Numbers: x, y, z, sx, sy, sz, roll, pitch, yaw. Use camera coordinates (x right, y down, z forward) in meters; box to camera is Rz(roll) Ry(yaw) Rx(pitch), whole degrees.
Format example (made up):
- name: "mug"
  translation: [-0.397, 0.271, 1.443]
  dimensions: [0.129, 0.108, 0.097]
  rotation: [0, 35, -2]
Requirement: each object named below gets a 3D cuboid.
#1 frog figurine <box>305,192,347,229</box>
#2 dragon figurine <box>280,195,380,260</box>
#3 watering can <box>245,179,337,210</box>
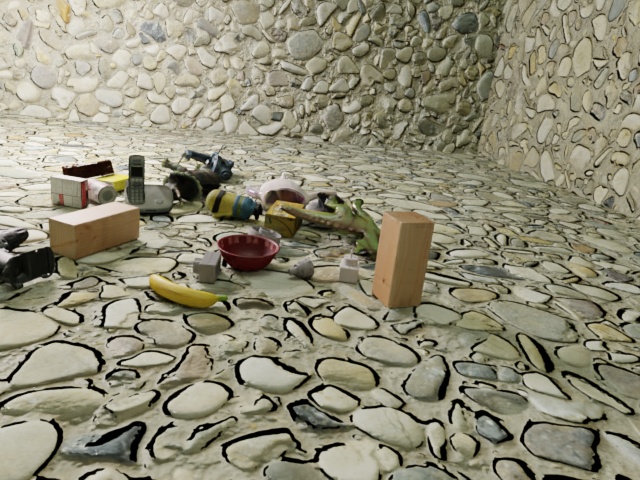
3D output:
- name: "frog figurine"
  translation: [0.005, -0.086, 1.715]
  dimensions: [0.138, 0.124, 0.157]
  rotation: [-8, -13, -32]
- name: "dragon figurine"
  translation: [0.100, -0.026, 1.523]
  dimensions: [0.410, 0.120, 0.247]
  rotation: [2, 28, -26]
- name: "watering can"
  translation: [-0.090, -0.155, 1.831]
  dimensions: [0.348, 0.102, 0.228]
  rotation: [4, 20, -11]
